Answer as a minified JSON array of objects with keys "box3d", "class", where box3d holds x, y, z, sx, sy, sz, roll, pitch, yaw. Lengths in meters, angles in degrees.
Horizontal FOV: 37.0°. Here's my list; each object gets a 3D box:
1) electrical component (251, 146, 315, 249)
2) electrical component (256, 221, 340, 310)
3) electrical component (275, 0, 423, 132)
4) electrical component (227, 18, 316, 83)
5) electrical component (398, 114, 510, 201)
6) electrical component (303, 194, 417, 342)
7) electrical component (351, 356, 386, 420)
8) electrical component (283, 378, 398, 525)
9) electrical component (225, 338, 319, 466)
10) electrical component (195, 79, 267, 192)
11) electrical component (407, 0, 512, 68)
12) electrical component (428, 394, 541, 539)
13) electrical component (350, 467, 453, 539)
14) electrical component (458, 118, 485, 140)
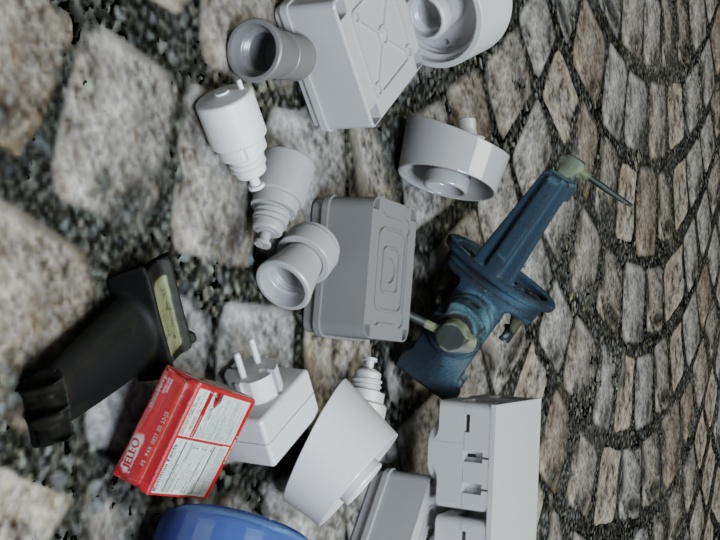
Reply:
[{"box3d":[-0.059,-0.052,0.772,0.040,0.040,0.078,46,53,-51],"class":"electrical component"},{"box3d":[-0.045,-0.004,0.795,0.055,0.045,0.045,-55,136,-44],"class":"electrical component"},{"box3d":[-0.005,-0.181,0.842,0.108,0.056,0.108,-56,137,-42],"class":"electrical component"},{"box3d":[-0.059,-0.154,0.767,0.065,0.044,0.044,-13,102,-64],"class":"electrical component"},{"box3d":[0.083,-0.102,0.964,0.099,0.099,0.064,32,70,-56],"class":"electrical component"},{"box3d":[0.000,0.000,0.861,0.078,0.057,0.113,13,81,-60],"class":"electrical component"},{"box3d":[0.002,0.111,0.887,0.040,0.040,0.078,33,64,-56],"class":"electrical component"},{"box3d":[-0.019,0.140,0.810,0.099,0.064,0.099,-48,169,-12],"class":"electrical component"},{"box3d":[-0.071,0.085,0.751,0.065,0.047,0.076,-46,130,-49],"class":"electrical component"},{"box3d":[-0.082,-0.089,0.730,0.040,0.040,0.078,-54,136,-44],"class":"electrical component"},{"box3d":[0.069,-0.226,0.924,0.060,0.108,0.108,-43,128,-43],"class":"electrical component"},{"box3d":[0.108,0.205,0.938,0.105,0.060,0.186,6,86,-60],"class":"electrical component"},{"box3d":[0.035,0.238,0.934,0.078,0.057,0.113,56,45,-44],"class":"electrical component"},{"box3d":[0.106,-0.117,1.053,0.048,0.048,0.062,4,82,-60],"class":"electrical component"}]
